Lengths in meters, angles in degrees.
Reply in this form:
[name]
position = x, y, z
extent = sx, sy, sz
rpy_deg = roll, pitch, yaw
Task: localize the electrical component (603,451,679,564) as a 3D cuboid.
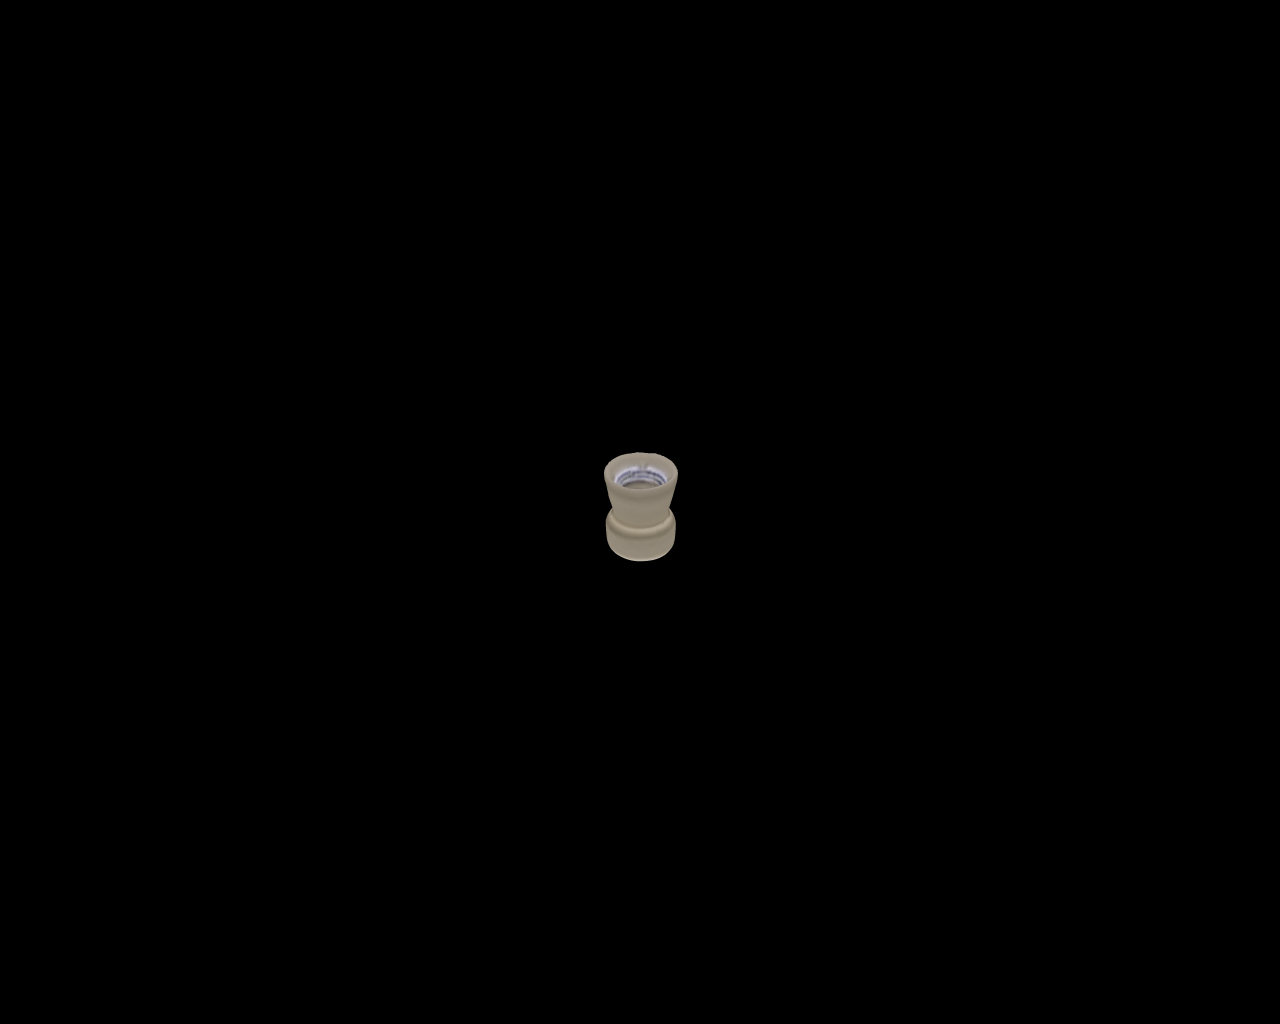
[electrical component]
position = 0.001, -0.003, 0.650
extent = 0.045, 0.055, 0.045
rpy_deg = 0, 34, 0
